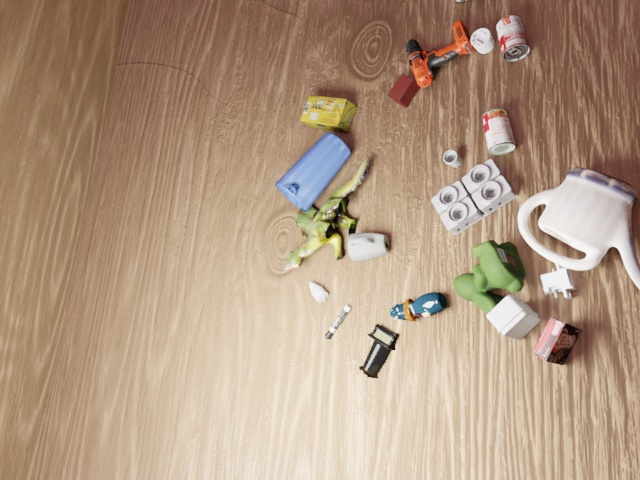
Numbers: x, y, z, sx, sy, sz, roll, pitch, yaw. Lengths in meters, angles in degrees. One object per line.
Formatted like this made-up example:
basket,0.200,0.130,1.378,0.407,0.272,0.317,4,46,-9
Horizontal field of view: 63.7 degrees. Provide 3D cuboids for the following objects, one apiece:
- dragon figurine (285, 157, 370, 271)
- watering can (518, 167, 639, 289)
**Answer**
dragon figurine,0.005,-0.081,1.604,0.244,0.121,0.413,14,76,48
watering can,0.605,-0.027,1.112,0.352,0.103,0.223,35,97,40
